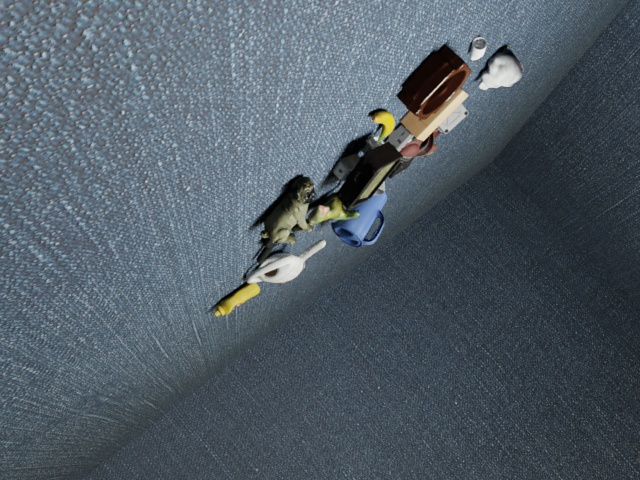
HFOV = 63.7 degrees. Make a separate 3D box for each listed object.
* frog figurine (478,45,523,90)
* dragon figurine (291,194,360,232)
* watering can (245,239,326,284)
[{"bbox_3d":[0.650,-0.606,1.877,0.158,0.125,0.136,-36,136,22],"label":"frog figurine"},{"bbox_3d":[0.006,-0.092,1.826,0.243,0.122,0.408,-20,179,-7],"label":"dragon figurine"},{"bbox_3d":[-0.113,0.089,1.945,0.346,0.105,0.223,-24,169,10],"label":"watering can"}]
